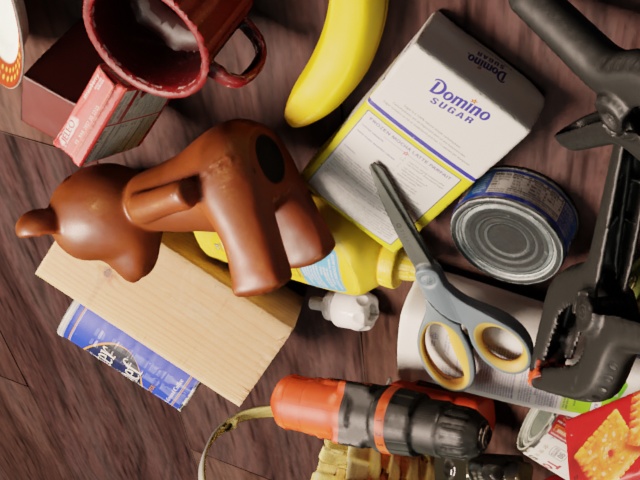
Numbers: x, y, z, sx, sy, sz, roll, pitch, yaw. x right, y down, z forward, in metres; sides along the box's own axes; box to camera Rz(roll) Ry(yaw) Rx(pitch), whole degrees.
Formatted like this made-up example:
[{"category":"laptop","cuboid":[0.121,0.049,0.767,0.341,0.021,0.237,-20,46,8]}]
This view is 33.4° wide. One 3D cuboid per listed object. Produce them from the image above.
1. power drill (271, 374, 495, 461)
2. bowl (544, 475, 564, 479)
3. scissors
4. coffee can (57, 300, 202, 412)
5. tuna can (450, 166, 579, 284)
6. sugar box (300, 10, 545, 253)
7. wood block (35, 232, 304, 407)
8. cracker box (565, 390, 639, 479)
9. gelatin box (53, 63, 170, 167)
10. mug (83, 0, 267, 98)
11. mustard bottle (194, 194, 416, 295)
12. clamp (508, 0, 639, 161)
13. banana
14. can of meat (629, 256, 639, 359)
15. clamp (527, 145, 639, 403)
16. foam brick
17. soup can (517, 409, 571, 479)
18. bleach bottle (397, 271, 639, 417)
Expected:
[{"category":"power drill","cuboid":[0.078,0.146,0.882,0.185,0.057,0.187,7,174,31]},{"category":"bowl","cuboid":[0.252,0.258,0.971,0.162,0.055,0.162,20,143,16]},{"category":"scissors","cuboid":[0.098,0.031,0.758,0.096,0.016,0.202,1,126,22]},{"category":"coffee can","cuboid":[-0.165,0.085,1.027,0.140,0.102,0.103,33,145,-3]},{"category":"tuna can","cuboid":[0.136,-0.009,0.753,0.086,0.033,0.086,20,142,16]},{"category":"sugar box","cuboid":[0.064,-0.068,0.727,0.093,0.048,0.176,37,141,-6]},{"category":"wood block","cuboid":[-0.126,0.041,0.929,0.206,0.090,0.091,34,105,-4]},{"category":"cracker box","cuboid":[0.302,0.144,0.719,0.164,0.072,0.214,30,137,-29]},{"category":"gelatin box","cuboid":[-0.148,-0.097,0.786,0.030,0.089,0.073,41,116,8]},{"category":"mug","cuboid":[-0.086,-0.148,0.707,0.117,0.081,0.093,35,144,-5]},{"category":"mustard bottle","cuboid":[-0.005,0.001,0.846,0.192,0.058,0.096,15,148,22]},{"category":"clamp","cuboid":[0.173,-0.071,0.596,0.172,0.039,0.120,49,175,45]},{"category":"banana","cuboid":[0.009,-0.146,0.672,0.070,0.037,0.198,11,139,11]},{"category":"can of meat","cuboid":[0.249,0.049,0.724,0.084,0.057,0.102,28,145,1]},{"category":"clamp","cuboid":[0.185,0.035,0.690,0.036,0.164,0.210,1,154,-15]},{"category":"foam brick","cuboid":[-0.185,-0.120,0.818,0.051,0.078,0.053,30,145,4]},{"category":"soup can","cuboid":[0.223,0.170,0.876,0.102,0.068,0.069,31,145,-1]},{"category":"bleach bottle","cuboid":[0.187,0.098,0.823,0.251,0.068,0.102,16,142,16]}]
